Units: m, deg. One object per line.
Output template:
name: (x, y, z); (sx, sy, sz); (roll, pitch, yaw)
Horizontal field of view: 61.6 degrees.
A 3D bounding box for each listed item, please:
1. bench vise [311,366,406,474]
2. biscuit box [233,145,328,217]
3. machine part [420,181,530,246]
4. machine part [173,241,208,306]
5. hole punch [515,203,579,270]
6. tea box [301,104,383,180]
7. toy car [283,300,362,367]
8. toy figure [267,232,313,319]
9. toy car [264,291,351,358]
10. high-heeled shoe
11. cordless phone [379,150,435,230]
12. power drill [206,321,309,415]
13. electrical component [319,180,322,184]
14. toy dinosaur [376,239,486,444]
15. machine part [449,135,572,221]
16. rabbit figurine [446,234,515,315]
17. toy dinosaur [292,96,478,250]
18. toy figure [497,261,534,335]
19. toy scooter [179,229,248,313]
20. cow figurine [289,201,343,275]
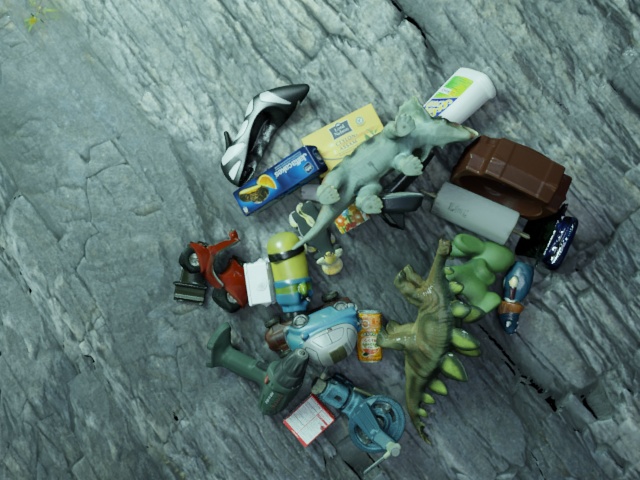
bench vise: (0.090, 0.348, 1.065); (0.129, 0.241, 0.223); (-45, 104, -4)
biscuit box: (-0.083, -0.123, 1.122); (0.203, 0.059, 0.063); (-30, 88, 23)
machine part: (0.322, -0.057, 1.124); (0.243, 0.079, 0.079); (27, 89, 12)
machine part: (-0.276, 0.069, 1.168); (0.084, 0.039, 0.138); (12, 90, 7)
hole punch: (0.489, 0.003, 1.122); (0.092, 0.116, 0.142); (28, 90, -7)
tea box: (0.055, -0.207, 1.153); (0.170, 0.068, 0.098); (-29, 89, 1)
toy car: (0.016, 0.198, 1.071); (0.162, 0.103, 0.109); (-22, 132, -4)
toy figure: (-0.059, 0.072, 1.103); (0.082, 0.089, 0.180); (-7, 86, 13)
toy car: (-0.023, 0.181, 1.154); (0.202, 0.053, 0.089); (-23, 86, 1)
high-heeled shoe: (-0.112, -0.221, 1.136); (0.249, 0.086, 0.145); (-29, 66, 18)
cordless phone: (0.186, -0.116, 1.110); (0.088, 0.146, 0.184); (42, 90, -8)
power drill: (-0.127, 0.250, 1.098); (0.207, 0.086, 0.231); (24, 133, 10)
electrical component: (0.063, -0.128, 1.140); (0.119, 0.075, 0.047); (-25, 89, -13)
toy dinosaur: (0.218, 0.210, 1.083); (0.199, 0.105, 0.470); (21, 120, 23)
machine part: (0.378, -0.123, 1.079); (0.201, 0.201, 0.087); (27, 87, 2)
rabbit figurine: (0.329, 0.062, 1.137); (0.170, 0.121, 0.159); (-40, 82, -18)
toy dinosaur: (0.099, -0.138, 1.040); (0.405, 0.192, 0.131); (-34, 100, 11)
toy figure: (0.414, 0.124, 1.144); (0.064, 0.058, 0.154); (20, 86, -19)
toy scooter: (-0.198, 0.056, 1.139); (0.135, 0.075, 0.183); (-49, 114, -25)
cow figurine: (0.000, -0.004, 1.135); (0.068, 0.098, 0.167); (-32, 88, -6)
